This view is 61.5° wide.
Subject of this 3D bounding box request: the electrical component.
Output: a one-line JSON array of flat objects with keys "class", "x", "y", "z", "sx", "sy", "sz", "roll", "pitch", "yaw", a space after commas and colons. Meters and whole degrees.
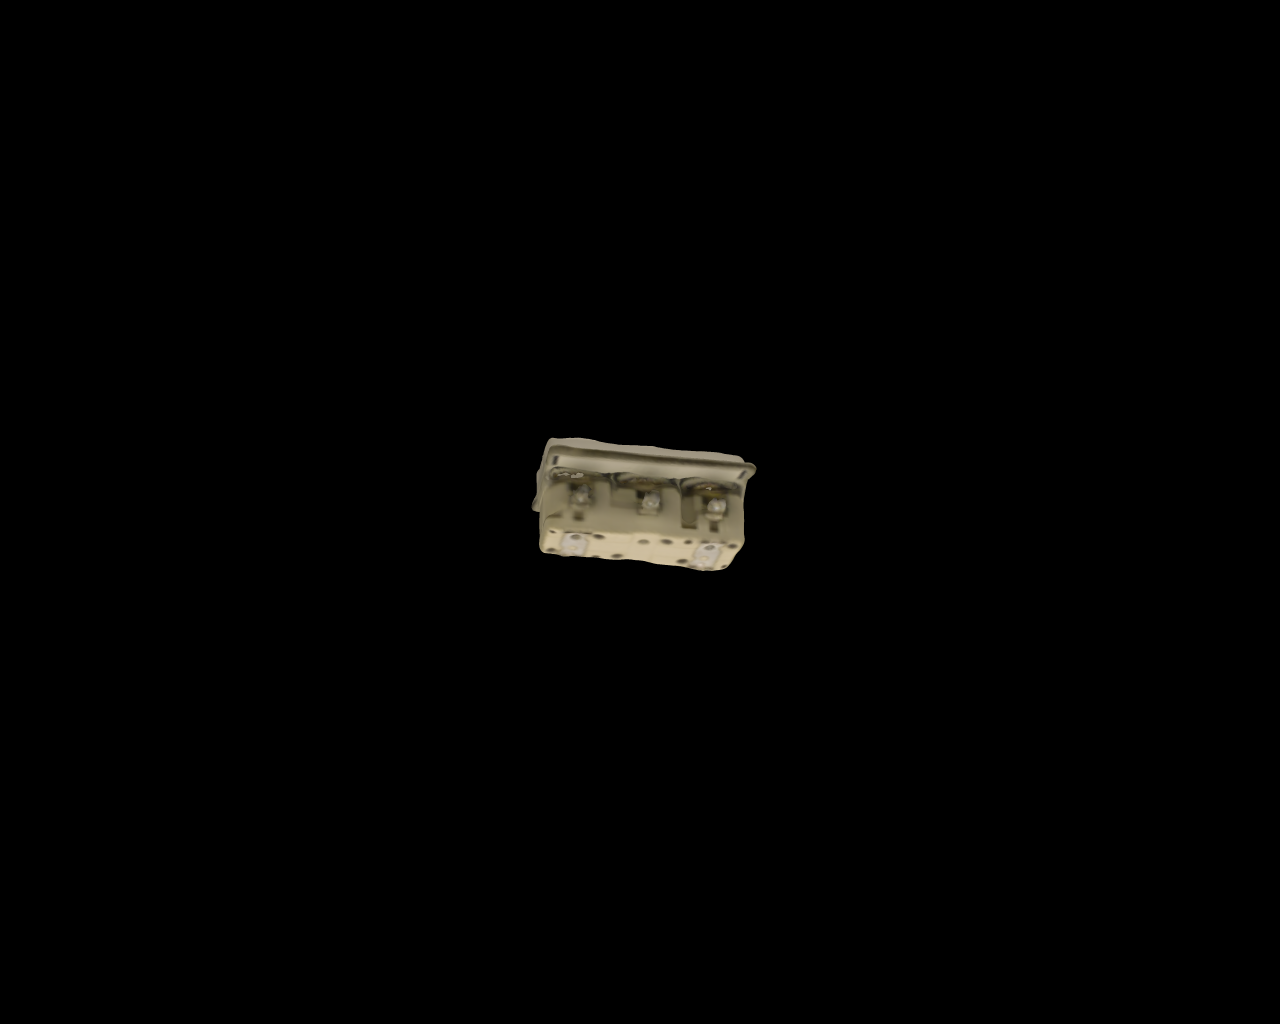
[{"class": "electrical component", "x": 0.001, "y": -0.003, "z": 0.650, "sx": 0.121, "sy": 0.063, "sz": 0.078, "roll": 6, "pitch": -28, "yaw": -12}]
